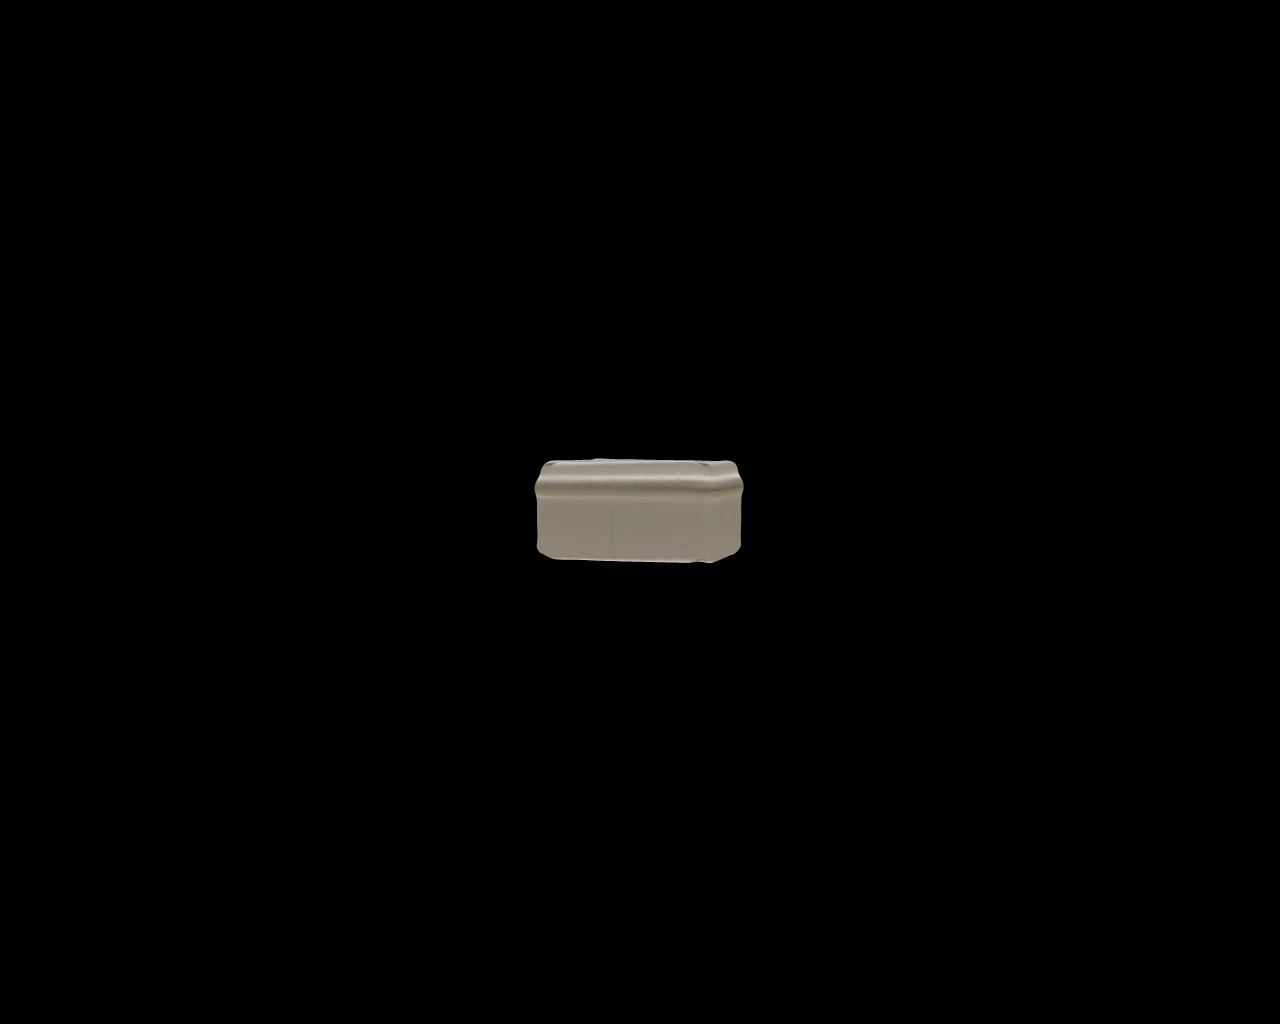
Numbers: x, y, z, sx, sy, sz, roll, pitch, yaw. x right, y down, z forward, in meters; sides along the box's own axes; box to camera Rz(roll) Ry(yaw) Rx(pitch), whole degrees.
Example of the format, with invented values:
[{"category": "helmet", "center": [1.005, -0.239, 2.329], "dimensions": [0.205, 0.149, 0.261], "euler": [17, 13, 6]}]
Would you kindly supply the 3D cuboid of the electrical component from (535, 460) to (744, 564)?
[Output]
[{"category": "electrical component", "center": [0.001, -0.003, 0.650], "dimensions": [0.113, 0.057, 0.078], "euler": [1, 4, 20]}]
